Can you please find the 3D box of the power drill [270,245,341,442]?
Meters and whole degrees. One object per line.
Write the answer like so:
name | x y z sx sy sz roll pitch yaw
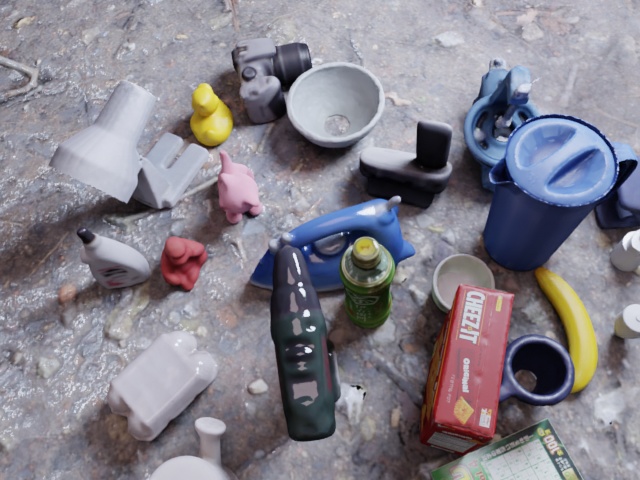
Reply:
power drill | -0.020 0.147 0.746 0.075 0.208 0.229 -10 64 1

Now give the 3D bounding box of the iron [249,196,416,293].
iron | 0.008 0.003 0.848 0.258 0.141 0.118 -17 65 -3

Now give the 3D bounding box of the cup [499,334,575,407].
cup | 0.270 0.189 0.764 0.118 0.095 0.091 -31 66 -9

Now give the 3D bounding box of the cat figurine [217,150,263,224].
cat figurine | -0.135 -0.086 0.916 0.067 0.118 0.127 -20 65 -4

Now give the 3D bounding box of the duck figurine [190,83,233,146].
duck figurine | -0.197 -0.225 1.004 0.077 0.086 0.104 -9 64 1

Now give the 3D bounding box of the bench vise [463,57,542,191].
bench vise | 0.272 -0.208 0.880 0.121 0.220 0.207 -15 64 -2

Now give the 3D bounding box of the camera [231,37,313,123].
camera | -0.081 -0.302 1.021 0.137 0.101 0.143 -13 65 -1

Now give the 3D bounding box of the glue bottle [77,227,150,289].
glue bottle | -0.317 0.024 0.850 0.078 0.173 0.037 -16 64 -2

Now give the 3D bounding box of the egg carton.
egg carton | -0.223 0.204 0.815 0.107 0.069 0.150 40 74 20

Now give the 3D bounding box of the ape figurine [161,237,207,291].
ape figurine | -0.216 0.026 0.885 0.078 0.092 0.076 -29 66 -8

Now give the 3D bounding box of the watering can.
watering can | -0.162 0.307 0.692 0.101 0.194 0.173 -5 65 3

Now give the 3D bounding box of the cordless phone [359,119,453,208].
cordless phone | 0.133 -0.138 0.878 0.147 0.185 0.094 10 66 10

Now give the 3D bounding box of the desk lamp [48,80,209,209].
desk lamp | -0.295 -0.134 0.899 0.117 0.214 0.203 25 70 16

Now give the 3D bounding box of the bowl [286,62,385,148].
bowl | 0.028 -0.220 0.987 0.167 0.075 0.167 -2 65 4

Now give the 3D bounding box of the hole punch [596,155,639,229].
hole punch | 0.481 -0.080 0.872 0.101 0.091 0.108 -2 65 4
